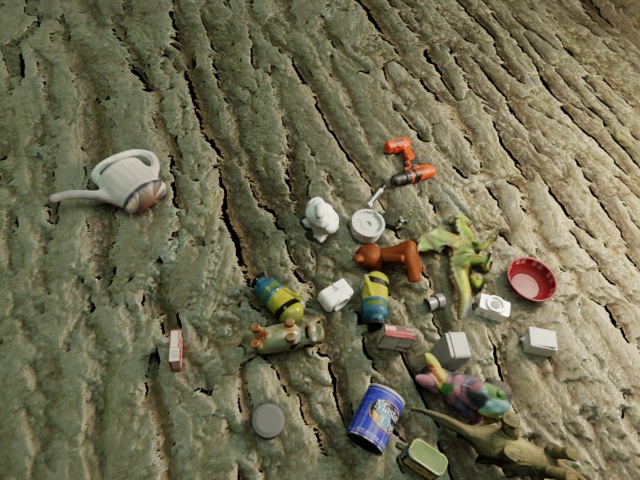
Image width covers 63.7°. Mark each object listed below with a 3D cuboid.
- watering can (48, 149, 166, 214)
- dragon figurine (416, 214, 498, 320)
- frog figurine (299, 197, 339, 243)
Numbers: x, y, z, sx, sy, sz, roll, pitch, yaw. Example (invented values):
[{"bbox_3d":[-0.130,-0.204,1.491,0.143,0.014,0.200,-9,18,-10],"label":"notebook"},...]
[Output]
[{"bbox_3d":[-0.640,-0.163,1.618,0.226,0.101,0.353,39,58,17],"label":"watering can"},{"bbox_3d":[0.420,0.054,1.645,0.244,0.119,0.418,21,50,23],"label":"dragon figurine"},{"bbox_3d":[0.005,-0.082,1.626,0.123,0.156,0.140,-12,58,-17],"label":"frog figurine"}]
